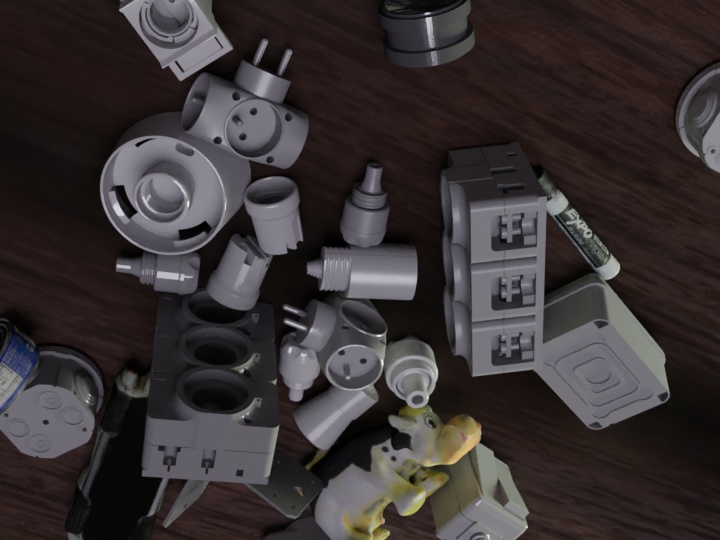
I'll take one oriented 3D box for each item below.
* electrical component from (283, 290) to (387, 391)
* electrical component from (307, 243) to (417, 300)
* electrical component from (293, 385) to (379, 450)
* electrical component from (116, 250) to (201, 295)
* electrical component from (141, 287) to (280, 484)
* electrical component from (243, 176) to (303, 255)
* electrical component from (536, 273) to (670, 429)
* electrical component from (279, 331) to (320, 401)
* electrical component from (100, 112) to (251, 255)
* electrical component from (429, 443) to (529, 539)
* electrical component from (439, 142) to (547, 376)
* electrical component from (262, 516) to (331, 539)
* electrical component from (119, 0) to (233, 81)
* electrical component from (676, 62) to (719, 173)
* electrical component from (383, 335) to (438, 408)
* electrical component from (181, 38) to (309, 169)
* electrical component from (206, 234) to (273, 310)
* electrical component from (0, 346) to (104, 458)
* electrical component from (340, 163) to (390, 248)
[{"bbox_3d":[-0.023,0.046,0.828,0.079,0.077,0.044,23,117,-19],"label":"electrical component"},{"bbox_3d":[0.000,0.000,0.821,0.081,0.043,0.043,2,122,-8],"label":"electrical component"},{"bbox_3d":[-0.017,0.112,0.892,0.065,0.044,0.044,-41,118,12],"label":"electrical component"},{"bbox_3d":[-0.152,-0.001,0.807,0.061,0.035,0.035,7,121,-9],"label":"electrical component"},{"bbox_3d":[-0.109,0.081,0.795,0.089,0.150,0.061,6,122,-11],"label":"electrical component"},{"bbox_3d":[-0.062,-0.040,0.792,0.040,0.040,0.046,-10,128,-1],"label":"electrical component"},{"bbox_3d":[0.190,0.066,0.870,0.078,0.057,0.113,-29,122,27],"label":"electrical component"},{"bbox_3d":[-0.049,0.080,0.871,0.035,0.035,0.061,3,125,-9],"label":"electrical component"},{"bbox_3d":[-0.133,-0.061,0.769,0.099,0.064,0.099,3,116,6],"label":"electrical component"},{"bbox_3d":[0.102,0.200,0.928,0.062,0.096,0.061,35,112,-25],"label":"electrical component"},{"bbox_3d":[0.096,-0.007,0.801,0.062,0.089,0.150,-6,122,-3],"label":"electrical component"},{"bbox_3d":[-0.041,0.263,0.972,0.095,0.059,0.053,-10,123,-1],"label":"electrical component"},{"bbox_3d":[-0.121,-0.169,0.688,0.042,0.063,0.081,-29,121,10],"label":"electrical component"},{"bbox_3d":[0.276,-0.109,0.783,0.080,0.051,0.080,-3,122,-5],"label":"electrical component"},{"bbox_3d":[0.042,0.085,0.869,0.043,0.062,0.043,-3,122,-5],"label":"electrical component"},{"bbox_3d":[-0.071,-0.118,0.736,0.077,0.044,0.079,18,103,-28],"label":"electrical component"},{"bbox_3d":[-0.090,0.001,0.814,0.040,0.040,0.046,19,112,-18],"label":"electrical component"},{"bbox_3d":[-0.246,0.105,0.852,0.080,0.051,0.080,-3,122,-5],"label":"electrical component"},{"bbox_3d":[0.006,-0.049,0.797,0.035,0.035,0.061,6,119,-11],"label":"electrical component"}]
